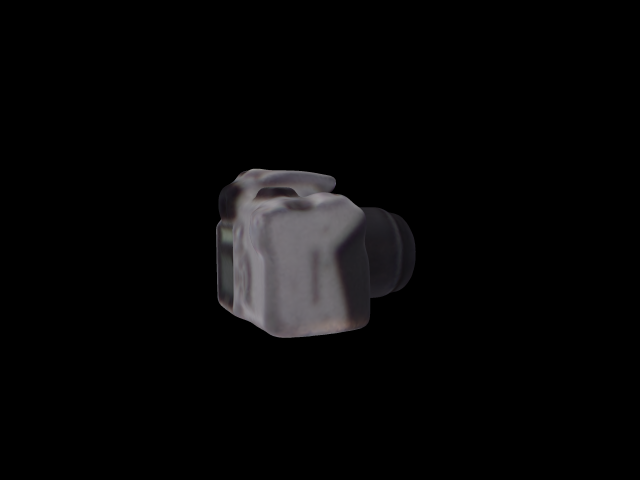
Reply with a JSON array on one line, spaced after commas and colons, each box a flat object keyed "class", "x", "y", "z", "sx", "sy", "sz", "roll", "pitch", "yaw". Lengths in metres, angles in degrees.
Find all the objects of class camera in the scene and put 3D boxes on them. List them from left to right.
[{"class": "camera", "x": 0.004, "y": 0.001, "z": 0.400, "sx": 0.137, "sy": 0.101, "sz": 0.143, "roll": -1, "pitch": 4, "yaw": -23}]
